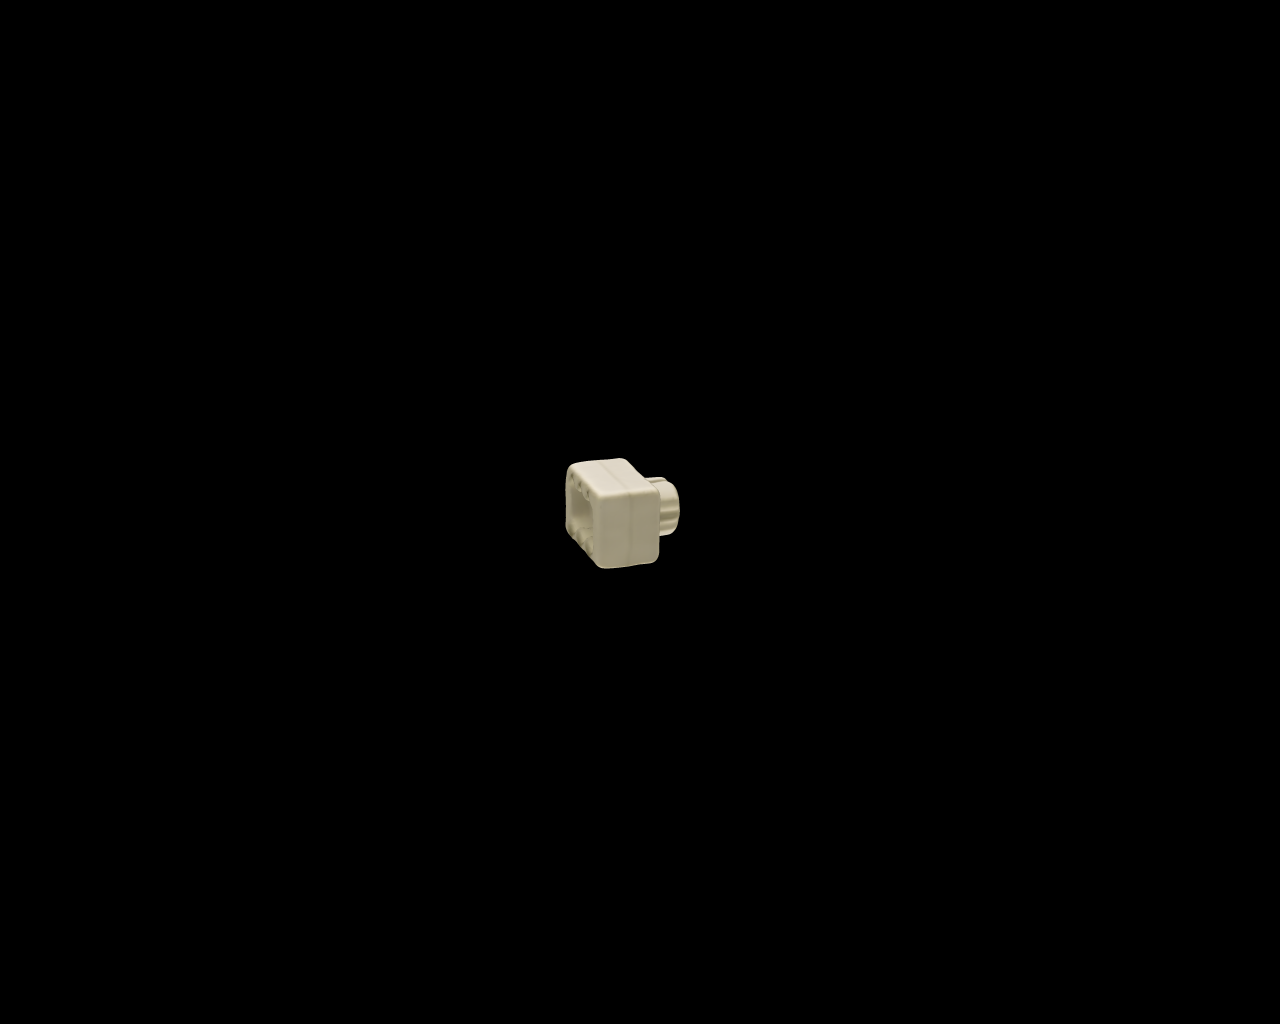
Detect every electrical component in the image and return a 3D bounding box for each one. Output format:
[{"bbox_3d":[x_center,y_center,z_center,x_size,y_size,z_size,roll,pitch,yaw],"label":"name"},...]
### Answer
[{"bbox_3d":[0.001,-0.003,0.650,0.077,0.047,0.066,-7,22,-18],"label":"electrical component"}]
